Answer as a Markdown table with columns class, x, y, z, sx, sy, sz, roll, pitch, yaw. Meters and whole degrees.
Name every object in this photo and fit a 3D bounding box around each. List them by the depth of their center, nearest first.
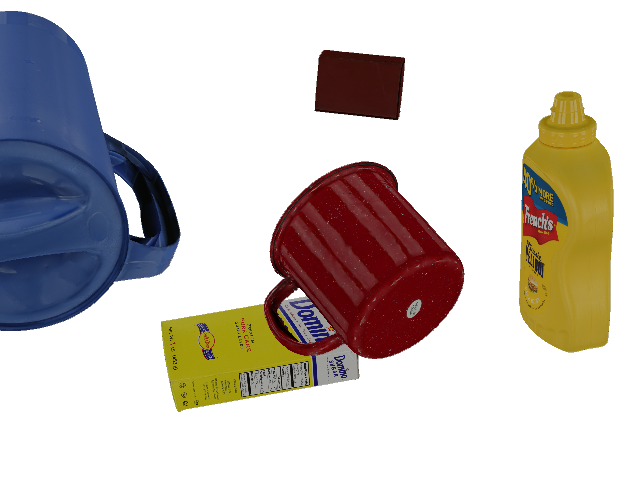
| class | x | y | z | sx | sy | sz | roll | pitch | yaw |
| --- | --- | --- | --- | --- | --- | --- | --- | --- | --- |
| mug | 0.020 | 0.022 | 0.625 | 0.117 | 0.082 | 0.093 | -37 | -34 | -5 |
| pitcher | -0.194 | -0.058 | 0.716 | 0.145 | 0.149 | 0.243 | -25 | 36 | 2 |
| mustard bottle | 0.184 | -0.018 | 0.803 | 0.058 | 0.192 | 0.096 | -9 | 27 | -9 |
| foam brick | 0.036 | -0.142 | 0.974 | 0.078 | 0.051 | 0.053 | 7 | 17 | 6 |
| sugar box | -0.059 | 0.103 | 1.016 | 0.176 | 0.048 | 0.093 | -12 | 37 | -7 |
